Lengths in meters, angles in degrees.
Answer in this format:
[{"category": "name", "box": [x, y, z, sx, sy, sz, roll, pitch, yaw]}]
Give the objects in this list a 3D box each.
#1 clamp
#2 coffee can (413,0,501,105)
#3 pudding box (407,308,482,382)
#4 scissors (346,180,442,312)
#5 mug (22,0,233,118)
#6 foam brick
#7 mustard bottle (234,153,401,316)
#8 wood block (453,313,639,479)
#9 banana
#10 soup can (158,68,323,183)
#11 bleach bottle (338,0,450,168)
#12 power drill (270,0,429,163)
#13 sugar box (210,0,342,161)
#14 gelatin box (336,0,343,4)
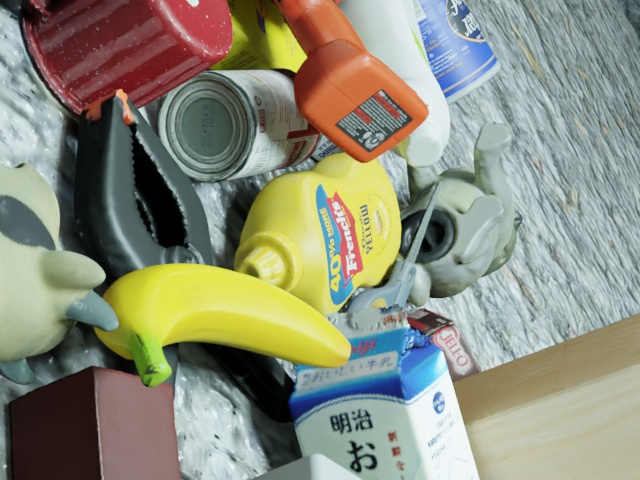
[{"category": "clamp", "box": [-0.083, 0.026, 0.552, 0.210, 0.036, 0.164, 68, 25, -4]}, {"category": "coffee can", "box": [0.094, -0.200, 1.013, 0.140, 0.103, 0.102, 59, 26, -13]}, {"category": "pudding box", "box": [0.097, 0.109, 0.781, 0.113, 0.039, 0.090, 64, -6, -6]}, {"category": "scissors", "box": [0.051, 0.023, 0.739, 0.096, 0.016, 0.201, 56, 46, -56]}, {"category": "mug", "box": [-0.109, -0.124, 0.582, 0.117, 0.082, 0.093, 35, 39, -47]}, {"category": "foam brick", "box": [-0.094, 0.100, 0.449, 0.052, 0.051, 0.078, 29, 44, -51]}, {"category": "mustard bottle", "box": [-0.004, 0.001, 0.697, 0.191, 0.058, 0.096, -27, 112, -63]}, {"category": "wood block", "box": [0.131, 0.131, 0.673, 0.090, 0.206, 0.090, 62, 26, -7]}, {"category": "banana", "box": [-0.049, 0.041, 0.509, 0.070, 0.037, 0.197, 52, 18, 18]}, {"category": "soup can", "box": [-0.047, -0.074, 0.673, 0.102, 0.069, 0.068, -21, 87, -64]}, {"category": "bleach bottle", "box": [0.054, -0.147, 0.841, 0.102, 0.068, 0.251, 55, 16, -37]}, {"category": "power drill", "box": [-0.016, -0.147, 0.655, 0.184, 0.057, 0.188, 28, 30, -56]}, {"category": "sugar box", "box": [-0.033, -0.136, 0.781, 0.176, 0.048, 0.093, 33, 40, -47]}, {"category": "gelatin box", "box": [-0.028, -0.211, 0.826, 0.089, 0.073, 0.030, 57, 25, -15]}]
